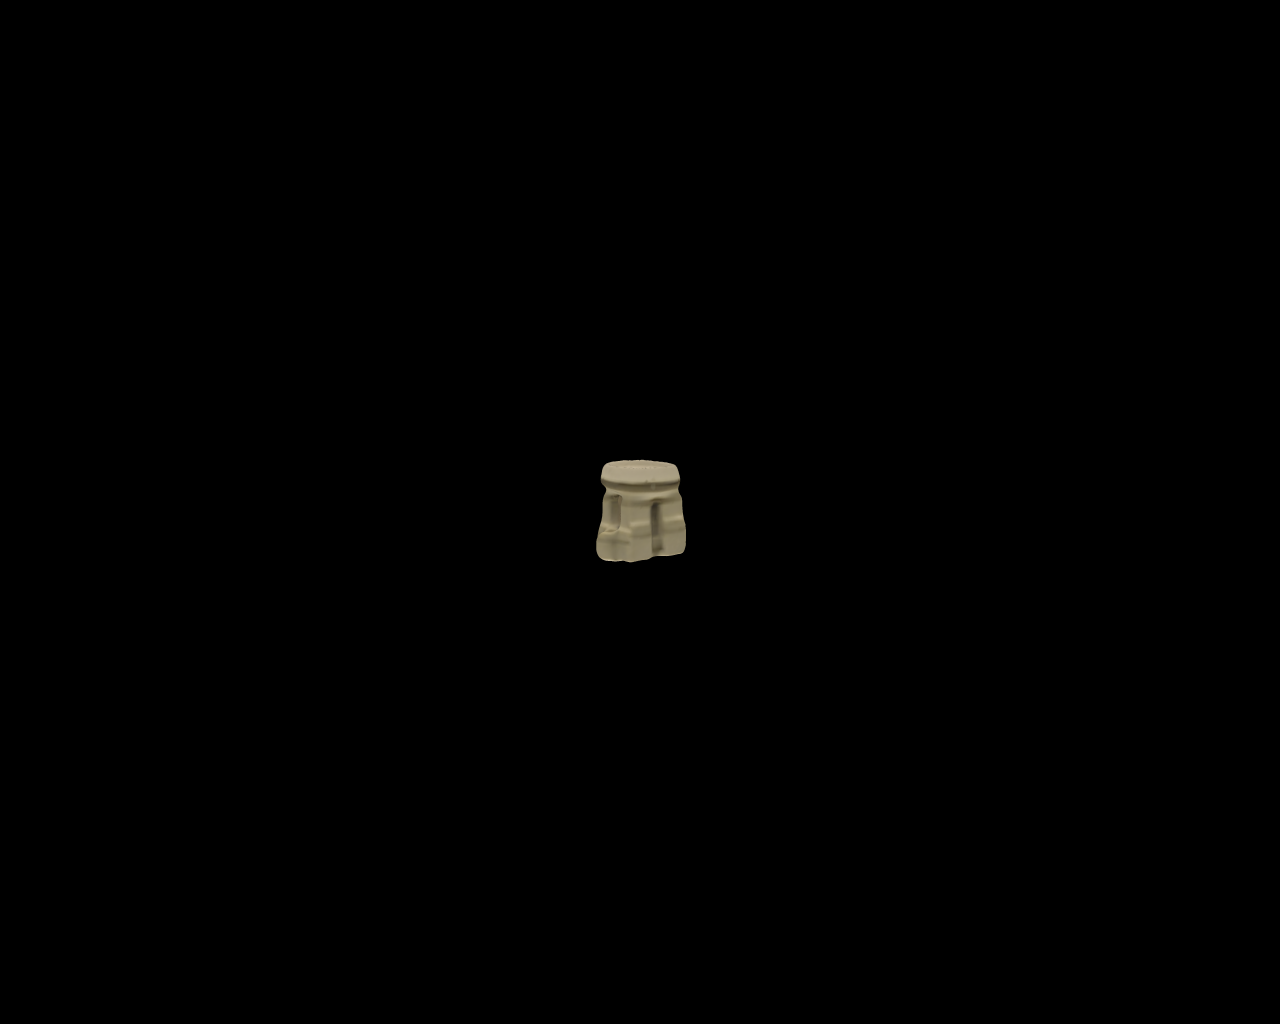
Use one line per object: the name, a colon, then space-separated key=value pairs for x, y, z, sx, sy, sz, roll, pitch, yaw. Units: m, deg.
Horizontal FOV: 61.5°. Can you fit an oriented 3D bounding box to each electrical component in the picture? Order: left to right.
electrical component: x=0.001 y=-0.003 z=0.650 sx=0.066 sy=0.055 sz=0.048 roll=-8 pitch=14 yaw=-35
